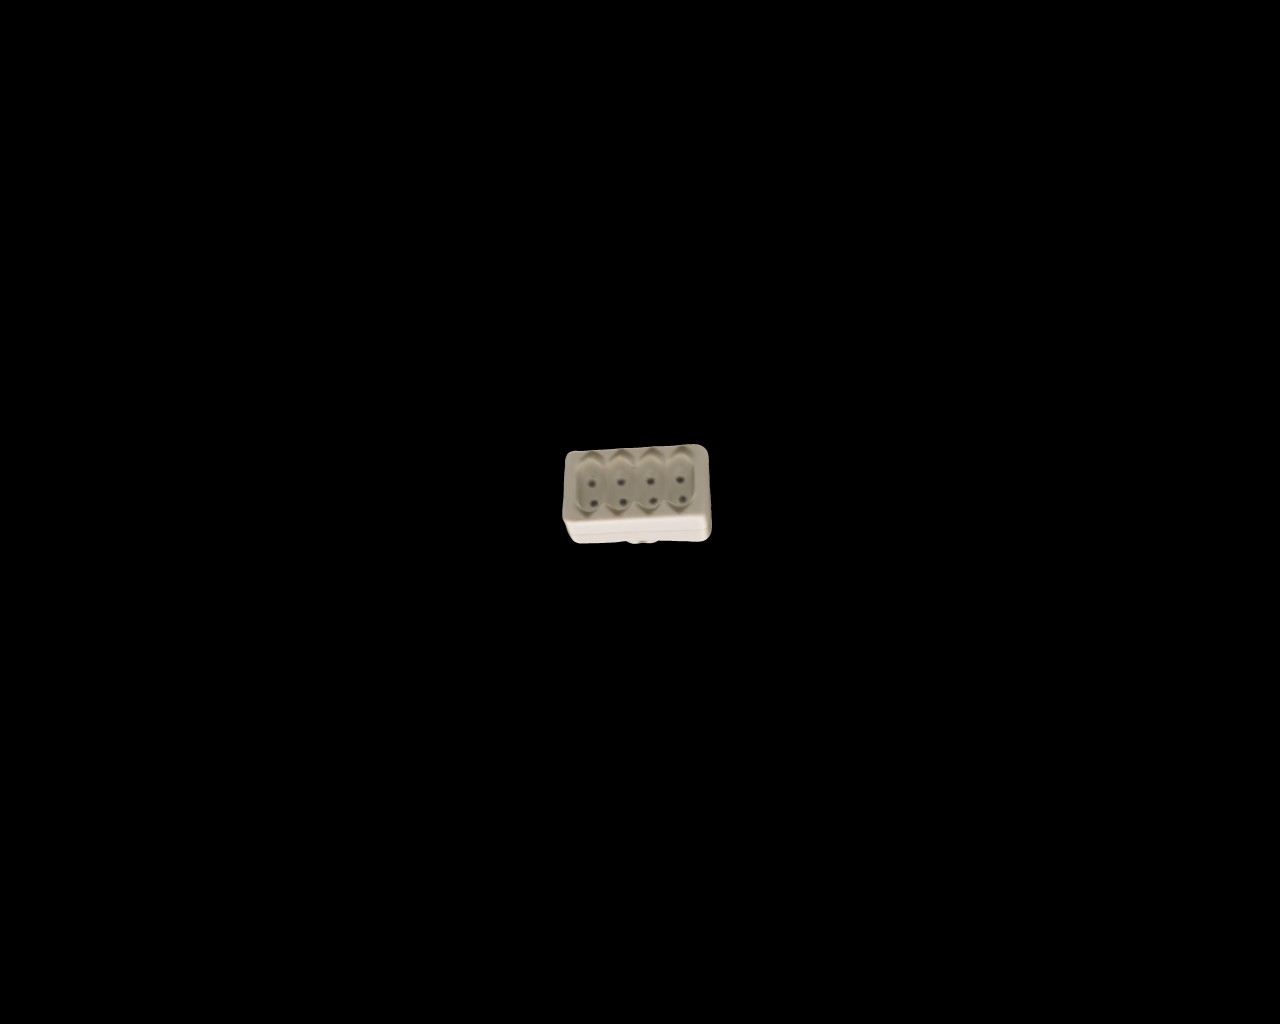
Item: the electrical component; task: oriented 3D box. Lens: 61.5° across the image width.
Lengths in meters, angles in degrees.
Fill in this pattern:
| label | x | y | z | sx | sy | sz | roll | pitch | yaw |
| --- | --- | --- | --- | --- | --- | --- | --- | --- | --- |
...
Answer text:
| label | x | y | z | sx | sy | sz | roll | pitch | yaw |
| --- | --- | --- | --- | --- | --- | --- | --- | --- | --- |
| electrical component | 0.001 | -0.003 | 0.650 | 0.083 | 0.047 | 0.075 | -2 | -23 | 5 |
